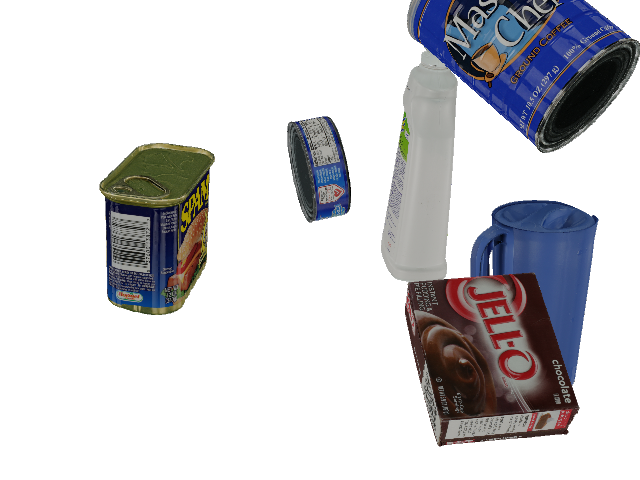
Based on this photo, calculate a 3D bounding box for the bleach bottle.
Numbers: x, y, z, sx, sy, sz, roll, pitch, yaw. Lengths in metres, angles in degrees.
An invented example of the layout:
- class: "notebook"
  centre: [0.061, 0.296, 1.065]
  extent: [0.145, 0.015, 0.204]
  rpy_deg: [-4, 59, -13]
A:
- class: "bleach bottle"
  centre: [0.114, -0.087, 1.170]
  extent: [0.068, 0.251, 0.102]
  rpy_deg: [0, 26, -10]

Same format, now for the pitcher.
- class: "pitcher"
  centre: [0.276, 0.077, 1.393]
  extent: [0.149, 0.243, 0.144]
  rpy_deg: [5, 20, 16]

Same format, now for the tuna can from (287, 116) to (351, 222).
- class: "tuna can"
  centre: [-0.001, -0.060, 0.892]
  extent: [0.033, 0.086, 0.086]
  rpy_deg: [-12, 2, -10]

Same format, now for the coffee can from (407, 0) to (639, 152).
- class: "coffee can"
  centre: [0.148, -0.148, 0.789]
  extent: [0.140, 0.103, 0.102]
  rpy_deg: [47, 22, 22]

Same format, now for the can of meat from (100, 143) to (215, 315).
- class: "can of meat"
  centre: [-0.109, -0.009, 0.719]
  extent: [0.057, 0.084, 0.102]
  rpy_deg: [8, 24, 7]

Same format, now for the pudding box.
- class: "pudding box"
  centre: [0.109, 0.076, 0.702]
  extent: [0.090, 0.113, 0.039]
  rpy_deg: [-5, -38, -6]
